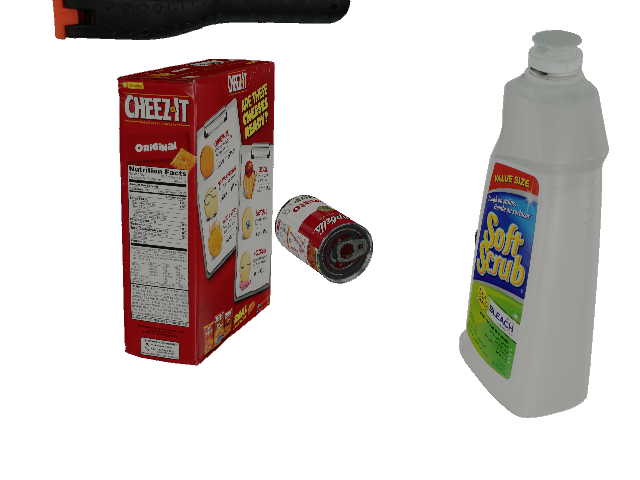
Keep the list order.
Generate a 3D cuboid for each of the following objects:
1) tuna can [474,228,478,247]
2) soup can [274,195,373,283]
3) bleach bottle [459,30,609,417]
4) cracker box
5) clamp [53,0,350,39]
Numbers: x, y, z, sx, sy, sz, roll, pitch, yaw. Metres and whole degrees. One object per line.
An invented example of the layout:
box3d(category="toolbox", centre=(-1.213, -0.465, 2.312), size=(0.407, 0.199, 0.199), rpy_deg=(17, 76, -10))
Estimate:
box3d(category="tuna can", centre=(0.215, 0.014, 1.223), size=(0.033, 0.086, 0.086), rpy_deg=(-26, 10, -21))
box3d(category="soup can", centre=(0.002, -0.003, 1.160), size=(0.068, 0.068, 0.102), rpy_deg=(0, 20, -31))
box3d(category="bleach bottle", centre=(0.137, -0.013, 0.682), size=(0.068, 0.251, 0.103), rpy_deg=(-12, 32, -15))
box3d(category="cracker box", centre=(-0.095, -0.030, 0.844), size=(0.072, 0.214, 0.164), rpy_deg=(5, 15, 17))
box3d(category="clamp", centre=(-0.081, -0.149, 0.644), size=(0.171, 0.039, 0.120), rpy_deg=(-8, 22, -24))
